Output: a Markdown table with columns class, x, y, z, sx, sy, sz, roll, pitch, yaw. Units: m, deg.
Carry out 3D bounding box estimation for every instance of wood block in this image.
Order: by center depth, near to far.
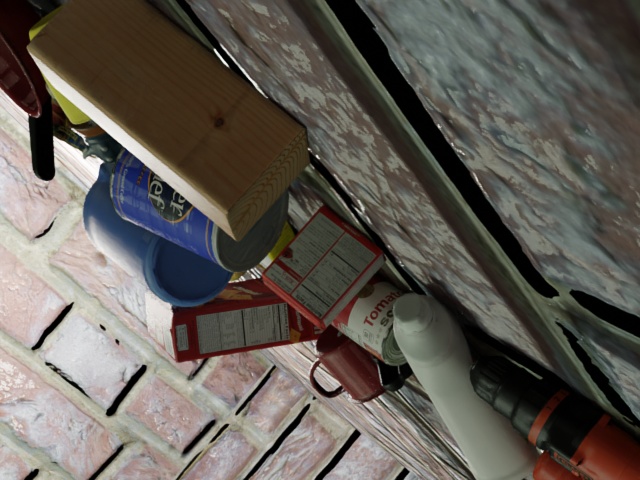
| class | x | y | z | sx | sy | sz | roll | pitch | yaw |
| --- | --- | --- | --- | --- | --- | --- | --- | --- | --- |
| wood block | -0.116 | -0.105 | 0.837 | 0.206 | 0.090 | 0.090 | 40 | 171 | 10 |

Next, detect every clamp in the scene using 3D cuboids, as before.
| class | x | y | z | sx | sy | sz | roll | pitch | yaw |
| --- | --- | --- | --- | --- | --- | --- | --- | --- | --- |
| clamp | 0.067 | 0.110 | 1.193 | 0.171 | 0.039 | 0.120 | 28 | -142 | -79 |
| clamp | -0.321 | -0.180 | 1.221 | 0.036 | 0.165 | 0.210 | 7 | -148 | -51 |

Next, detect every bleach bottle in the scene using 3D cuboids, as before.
| class | x | y | z | sx | sy | sz | roll | pitch | yaw |
| --- | --- | --- | --- | --- | --- | --- | --- | --- | --- |
| bleach bottle | 0.125 | 0.130 | 0.967 | 0.250 | 0.068 | 0.102 | 53 | -166 | -47 |

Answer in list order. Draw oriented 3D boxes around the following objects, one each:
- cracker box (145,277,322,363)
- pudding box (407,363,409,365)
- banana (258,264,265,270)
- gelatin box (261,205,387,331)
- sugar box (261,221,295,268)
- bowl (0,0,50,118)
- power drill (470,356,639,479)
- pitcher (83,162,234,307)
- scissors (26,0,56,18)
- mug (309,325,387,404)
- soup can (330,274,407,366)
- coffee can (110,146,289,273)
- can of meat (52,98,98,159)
| class | x | y | z | sx | sy | sz | roll | pitch | yaw |
| --- | --- | --- | --- | --- | --- | --- | --- | --- | --- |
| cracker box | -0.107 | 0.096 | 1.399 | 0.164 | 0.213 | 0.072 | -162 | 65 | -69 |
| pudding box | 0.123 | 0.131 | 1.110 | 0.090 | 0.039 | 0.113 | 34 | 168 | 42 |
| banana | -0.102 | -0.015 | 1.374 | 0.198 | 0.037 | 0.070 | 41 | 154 | -1 |
| gelatin box | 0.003 | 0.025 | 0.954 | 0.073 | 0.089 | 0.030 | 38 | 170 | 21 |
| sugar box | -0.066 | -0.006 | 1.233 | 0.093 | 0.048 | 0.176 | 39 | 174 | 19 |
| bowl | -0.327 | -0.212 | 1.138 | 0.162 | 0.055 | 0.162 | 43 | 158 | 22 |
| power drill | 0.215 | 0.182 | 0.919 | 0.185 | 0.057 | 0.187 | 36 | 169 | 29 |
| pitcher | -0.184 | 0.002 | 1.268 | 0.149 | 0.145 | 0.243 | 14 | -171 | -29 |
| scissors | -0.272 | -0.235 | 1.096 | 0.202 | 0.016 | 0.096 | 31 | 167 | 45 |
| mug | 0.038 | 0.148 | 1.320 | 0.081 | 0.117 | 0.093 | 50 | -170 | -19 |
| soup can | 0.050 | 0.069 | 1.035 | 0.102 | 0.068 | 0.068 | 33 | 168 | 38 |
| coffee can | -0.115 | -0.041 | 1.017 | 0.140 | 0.102 | 0.102 | 24 | 163 | 31 |
| can of meat | -0.278 | -0.153 | 1.250 | 0.102 | 0.084 | 0.057 | 33 | -174 | 42 |
